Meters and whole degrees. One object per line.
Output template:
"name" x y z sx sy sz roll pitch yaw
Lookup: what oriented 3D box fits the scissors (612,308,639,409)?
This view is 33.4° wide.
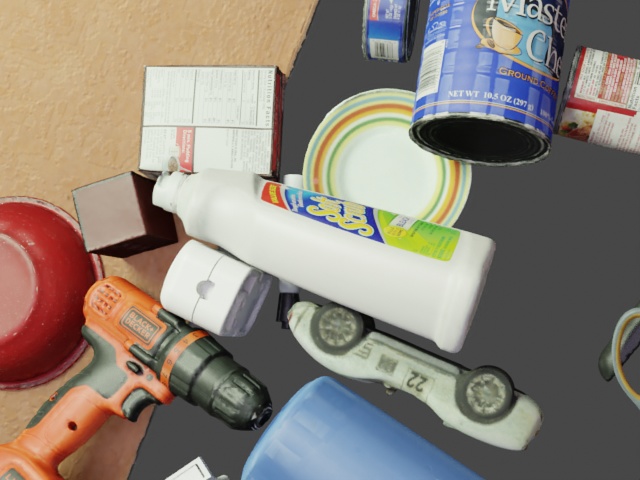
"scissors" 0.263 0.142 0.759 0.096 0.016 0.202 -15 94 13

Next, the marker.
"marker" -0.022 0.010 0.837 0.020 0.020 0.121 2 85 10

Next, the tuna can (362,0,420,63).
"tuna can" 0.055 -0.178 0.807 0.034 0.086 0.086 7 86 9

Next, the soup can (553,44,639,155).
"soup can" 0.229 -0.098 0.779 0.102 0.068 0.068 15 87 10

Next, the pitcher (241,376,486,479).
"pitcher" 0.060 0.212 0.744 0.243 0.149 0.145 35 94 14

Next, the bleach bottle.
"bleach bottle" -0.005 0.001 0.771 0.251 0.102 0.068 18 114 11

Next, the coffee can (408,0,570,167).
"coffee can" 0.125 -0.136 0.773 0.103 0.103 0.140 8 77 10

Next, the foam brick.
"foam brick" -0.151 -0.018 0.832 0.053 0.078 0.051 -17 83 10

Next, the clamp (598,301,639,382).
"clamp" 0.280 0.034 0.774 0.120 0.039 0.171 14 94 4

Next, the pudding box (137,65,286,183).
"pudding box" -0.086 -0.093 0.848 0.113 0.039 0.090 2 84 8

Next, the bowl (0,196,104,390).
"bowl" -0.258 0.041 0.857 0.162 0.055 0.162 -1 84 10

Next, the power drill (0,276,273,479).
"power drill" -0.148 0.139 0.798 0.185 0.057 0.187 32 77 30
